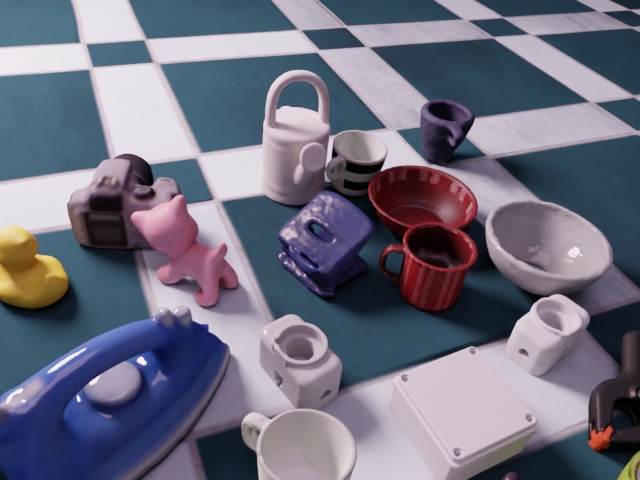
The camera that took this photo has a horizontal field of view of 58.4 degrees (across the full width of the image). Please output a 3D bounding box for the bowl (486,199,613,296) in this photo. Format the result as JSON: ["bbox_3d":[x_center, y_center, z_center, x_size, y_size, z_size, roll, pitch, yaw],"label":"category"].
[{"bbox_3d":[0.300,0.022,0.779,0.167,0.075,0.167,4,40,-3],"label":"bowl"}]

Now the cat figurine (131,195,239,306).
[{"bbox_3d":[-0.163,0.003,0.699,0.127,0.118,0.067,24,43,19],"label":"cat figurine"}]

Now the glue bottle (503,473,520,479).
[{"bbox_3d":[0.120,0.225,0.438,0.078,0.173,0.037,-17,46,-25],"label":"glue bottle"}]

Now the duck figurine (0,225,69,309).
[{"bbox_3d":[-0.347,0.025,0.671,0.104,0.086,0.078,25,44,20],"label":"duck figurine"}]

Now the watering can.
[{"bbox_3d":[-0.030,-0.152,0.841,0.101,0.194,0.172,-24,49,-31],"label":"watering can"}]

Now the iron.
[{"bbox_3d":[-0.184,0.130,0.530,0.118,0.141,0.259,32,46,27],"label":"iron"}]

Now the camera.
[{"bbox_3d":[-0.254,-0.066,0.780,0.143,0.101,0.136,2,41,-6],"label":"camera"}]

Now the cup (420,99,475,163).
[{"bbox_3d":[0.213,-0.173,0.978,0.092,0.095,0.117,-1,41,-10],"label":"cup"}]

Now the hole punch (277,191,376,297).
[{"bbox_3d":[0.007,0.003,0.746,0.101,0.091,0.108,-28,51,-34],"label":"hole punch"}]
